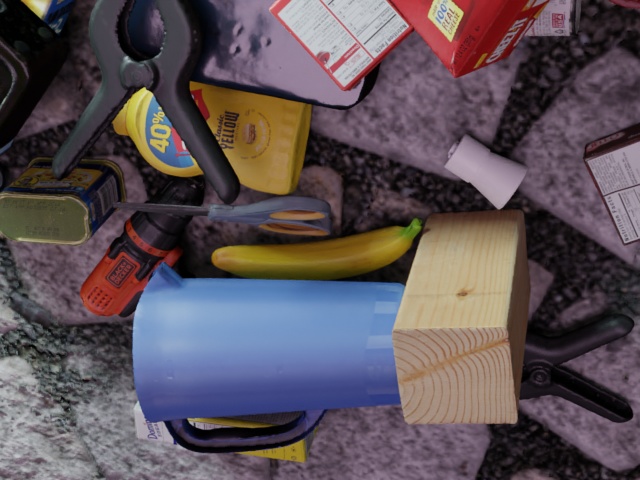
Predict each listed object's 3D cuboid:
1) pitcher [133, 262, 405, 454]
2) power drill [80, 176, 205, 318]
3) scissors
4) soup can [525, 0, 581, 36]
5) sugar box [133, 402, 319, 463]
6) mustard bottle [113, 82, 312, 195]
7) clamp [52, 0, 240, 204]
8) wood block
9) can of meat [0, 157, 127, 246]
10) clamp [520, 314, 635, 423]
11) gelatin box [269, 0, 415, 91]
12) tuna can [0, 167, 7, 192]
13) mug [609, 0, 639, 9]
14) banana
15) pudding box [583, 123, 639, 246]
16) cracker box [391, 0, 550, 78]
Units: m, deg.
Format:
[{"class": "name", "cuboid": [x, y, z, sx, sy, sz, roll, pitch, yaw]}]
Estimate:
[{"class": "pitcher", "cuboid": [-0.038, 0.105, 0.961, 0.243, 0.145, 0.149, -1, 154, 5]}, {"class": "power drill", "cuboid": [-0.120, 0.045, 1.047, 0.187, 0.057, 0.185, 40, 116, -6]}, {"class": "scissors", "cuboid": [-0.078, -0.029, 0.959, 0.201, 0.016, 0.096, 8, 163, -19]}, {"class": "soup can", "cuboid": [0.152, -0.196, 0.839, 0.102, 0.068, 0.068, 4, 118, 16]}, {"class": "sugar box", "cuboid": [-0.090, 0.172, 1.083, 0.176, 0.093, 0.048, 4, 118, 13]}, {"class": "mustard bottle", "cuboid": [-0.108, -0.103, 0.958, 0.192, 0.058, 0.096, 11, 95, 10]}, {"class": "clamp", "cuboid": [-0.131, -0.129, 0.861, 0.164, 0.036, 0.210, 14, 112, 8]}, {"class": "wood block", "cuboid": [0.125, 0.058, 0.903, 0.091, 0.206, 0.090, -3, 116, 16]}, {"class": "can of meat", "cuboid": [-0.249, -0.037, 1.020, 0.102, 0.083, 0.057, 3, 117, 12]}, {"class": "clamp", "cuboid": [0.215, 0.111, 1.003, 0.171, 0.039, 0.120, 7, 118, 11]}, {"class": "gelatin box", "cuboid": [0.018, -0.170, 0.820, 0.073, 0.030, 0.089, -42, 95, 16]}, {"class": "tuna can", "cuboid": [-0.349, -0.058, 1.034, 0.086, 0.086, 0.034, 36, 117, -5]}, {"class": "mug", "cuboid": [0.237, -0.238, 0.790, 0.093, 0.081, 0.117, -18, 111, 22]}, {"class": "banana", "cuboid": [0.002, 0.011, 0.991, 0.198, 0.037, 0.069, -11, 142, 9]}, {"class": "pudding box", "cuboid": [0.291, -0.056, 0.897, 0.114, 0.039, 0.090, -20, 111, 25]}, {"class": "cracker box", "cuboid": [0.085, -0.248, 0.744, 0.214, 0.072, 0.164, 53, 145, 15]}]
